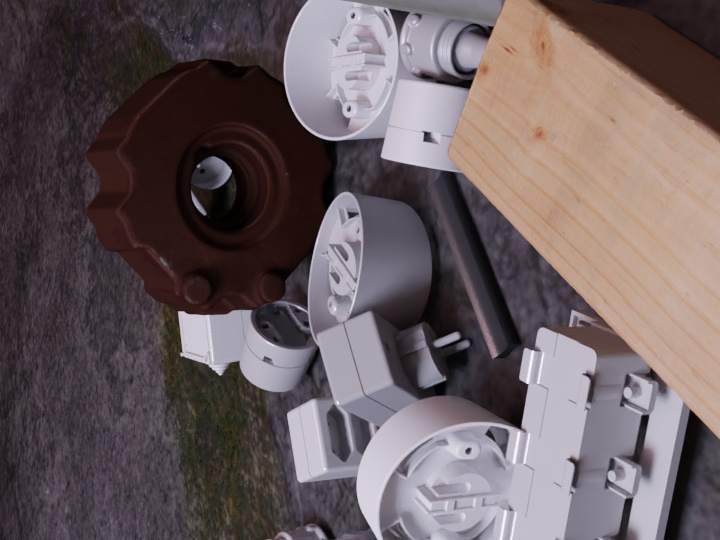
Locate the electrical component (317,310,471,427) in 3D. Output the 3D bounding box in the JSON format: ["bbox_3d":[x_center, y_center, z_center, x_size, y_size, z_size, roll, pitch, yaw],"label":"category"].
[{"bbox_3d":[0.029,0.055,0.641,0.076,0.083,0.047,-24,64,15],"label":"electrical component"}]

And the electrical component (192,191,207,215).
[{"bbox_3d":[-0.162,-0.036,0.926,0.059,0.054,0.095,23,149,56],"label":"electrical component"}]

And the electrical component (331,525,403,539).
[{"bbox_3d":[0.005,0.206,0.690,0.080,0.051,0.080,-1,89,58],"label":"electrical component"}]

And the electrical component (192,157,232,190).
[{"bbox_3d":[-0.143,-0.119,0.939,0.077,0.044,0.079,37,122,52],"label":"electrical component"}]

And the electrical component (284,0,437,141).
[{"bbox_3d":[0.003,-0.131,0.684,0.099,0.064,0.099,1,91,58],"label":"electrical component"}]

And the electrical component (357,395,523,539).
[{"bbox_3d":[0.051,0.119,0.578,0.064,0.099,0.099,36,120,60],"label":"electrical component"}]

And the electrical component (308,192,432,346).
[{"bbox_3d":[0.000,0.000,0.687,0.099,0.064,0.099,-3,87,59],"label":"electrical component"}]

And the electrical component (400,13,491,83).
[{"bbox_3d":[0.057,-0.128,0.617,0.062,0.048,0.048,30,115,48],"label":"electrical component"}]

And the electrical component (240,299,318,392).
[{"bbox_3d":[-0.060,0.057,0.795,0.055,0.055,0.047,59,140,40],"label":"electrical component"}]

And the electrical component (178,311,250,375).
[{"bbox_3d":[-0.110,0.037,0.875,0.062,0.061,0.096,5,102,58],"label":"electrical component"}]

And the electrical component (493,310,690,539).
[{"bbox_3d":[0.109,0.088,0.511,0.079,0.063,0.121,25,111,56],"label":"electrical component"}]

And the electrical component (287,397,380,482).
[{"bbox_3d":[-0.017,0.115,0.712,0.077,0.066,0.047,-34,61,53],"label":"electrical component"}]

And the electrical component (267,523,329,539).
[{"bbox_3d":[-0.054,0.210,0.775,0.048,0.062,0.048,0,90,58],"label":"electrical component"}]

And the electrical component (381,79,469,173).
[{"bbox_3d":[0.043,-0.084,0.629,0.055,0.055,0.047,23,106,56],"label":"electrical component"}]
